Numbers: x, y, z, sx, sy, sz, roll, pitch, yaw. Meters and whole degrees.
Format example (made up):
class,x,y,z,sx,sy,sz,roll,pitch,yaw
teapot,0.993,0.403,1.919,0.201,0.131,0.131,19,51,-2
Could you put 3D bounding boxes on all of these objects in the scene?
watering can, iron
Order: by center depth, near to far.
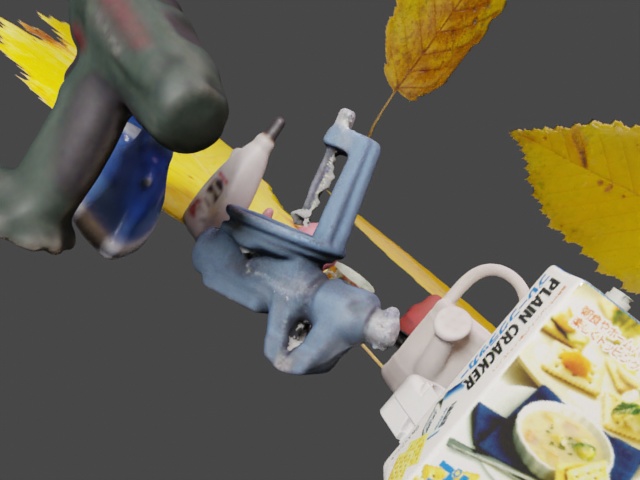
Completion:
class,x,y,z,sx,sy,sz,roll,pitch,yaw
iron,-0.178,-0.095,0.560,0.119,0.141,0.257,31,10,-35
watering can,0.168,0.115,0.671,0.101,0.194,0.173,38,9,6

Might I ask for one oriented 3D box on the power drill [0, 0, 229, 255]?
class,x,y,z,sx,sy,sz,roll,pitch,yaw
power drill,-0.174,-0.107,0.413,0.229,0.208,0.076,41,9,26

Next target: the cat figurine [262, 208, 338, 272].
class,x,y,z,sx,sy,sz,roll,pitch,yaw
cat figurine,-0.030,0.009,0.686,0.128,0.117,0.067,33,10,-28

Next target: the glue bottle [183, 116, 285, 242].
class,x,y,z,sx,sy,sz,roll,pitch,yaw
glue bottle,-0.095,-0.074,0.677,0.037,0.173,0.078,29,12,-43

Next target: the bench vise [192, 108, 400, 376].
class,x,y,z,sx,sy,sz,roll,pitch,yaw
bench vise,0.007,0.002,0.535,0.207,0.219,0.122,38,8,7

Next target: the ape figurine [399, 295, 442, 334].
class,x,y,z,sx,sy,sz,roll,pitch,yaw
ape figurine,0.174,0.132,0.949,0.076,0.092,0.077,32,10,-33
